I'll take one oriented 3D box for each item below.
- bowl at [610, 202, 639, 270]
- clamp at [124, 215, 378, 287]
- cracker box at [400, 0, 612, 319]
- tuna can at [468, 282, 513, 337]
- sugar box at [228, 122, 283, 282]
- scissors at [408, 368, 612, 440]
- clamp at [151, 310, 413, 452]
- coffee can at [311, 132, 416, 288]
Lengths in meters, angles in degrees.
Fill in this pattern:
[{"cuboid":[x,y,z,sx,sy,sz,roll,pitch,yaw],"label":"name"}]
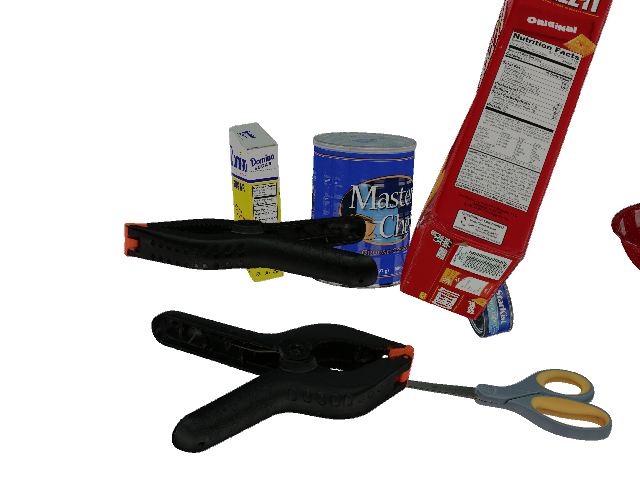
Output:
[{"cuboid":[0.382,0.009,1.102,0.162,0.055,0.162,-3,23,1],"label":"bowl"},{"cuboid":[-0.053,0.005,0.863,0.210,0.036,0.164,1,12,-8],"label":"clamp"},{"cuboid":[0.128,-0.068,0.760,0.072,0.213,0.164,21,-17,5],"label":"cracker box"},{"cuboid":[0.186,0.066,1.204,0.033,0.086,0.086,-14,2,-7],"label":"tuna can"},{"cuboid":[-0.080,-0.048,1.317,0.048,0.176,0.093,-12,26,-15],"label":"sugar box"},{"cuboid":[0.158,0.128,0.943,0.202,0.016,0.096,16,28,14],"label":"scissors"},{"cuboid":[-0.022,0.089,0.671,0.171,0.039,0.120,2,38,-7],"label":"clamp"},{"cuboid":[0.041,-0.033,1.072,0.103,0.140,0.103,2,13,-1],"label":"coffee can"}]
